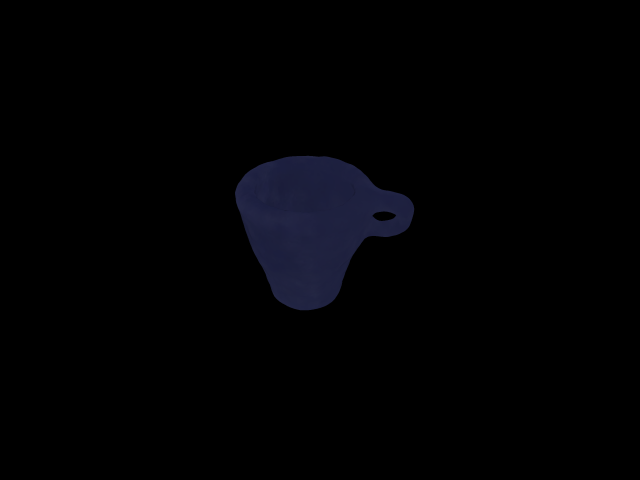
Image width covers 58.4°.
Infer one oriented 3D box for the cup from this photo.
[{"bbox_3d":[0.004,0.001,0.400,0.117,0.095,0.091,5,36,7],"label":"cup"}]
